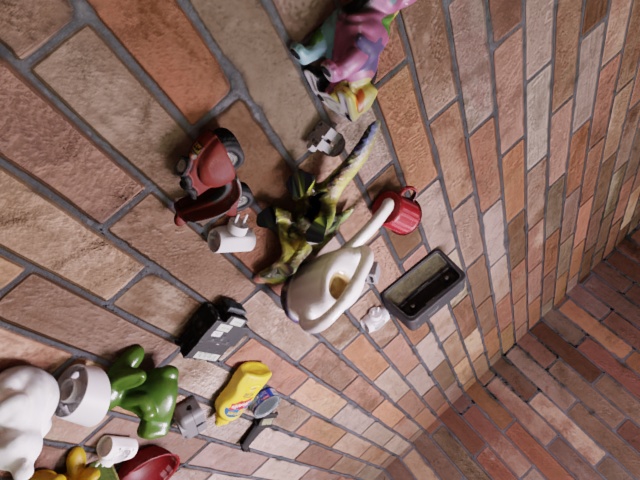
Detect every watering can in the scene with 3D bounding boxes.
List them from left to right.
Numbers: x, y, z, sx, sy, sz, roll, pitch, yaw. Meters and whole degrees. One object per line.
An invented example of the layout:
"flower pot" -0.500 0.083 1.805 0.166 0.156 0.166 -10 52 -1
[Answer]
"watering can" 0.038 0.059 1.090 0.103 0.222 0.355 45 51 -18

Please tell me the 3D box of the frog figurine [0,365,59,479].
"frog figurine" -0.462 0.280 0.801 0.124 0.162 0.134 -26 141 -27

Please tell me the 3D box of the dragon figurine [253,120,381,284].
"dragon figurine" 0.003 -0.051 1.016 0.408 0.123 0.242 -46 168 9
